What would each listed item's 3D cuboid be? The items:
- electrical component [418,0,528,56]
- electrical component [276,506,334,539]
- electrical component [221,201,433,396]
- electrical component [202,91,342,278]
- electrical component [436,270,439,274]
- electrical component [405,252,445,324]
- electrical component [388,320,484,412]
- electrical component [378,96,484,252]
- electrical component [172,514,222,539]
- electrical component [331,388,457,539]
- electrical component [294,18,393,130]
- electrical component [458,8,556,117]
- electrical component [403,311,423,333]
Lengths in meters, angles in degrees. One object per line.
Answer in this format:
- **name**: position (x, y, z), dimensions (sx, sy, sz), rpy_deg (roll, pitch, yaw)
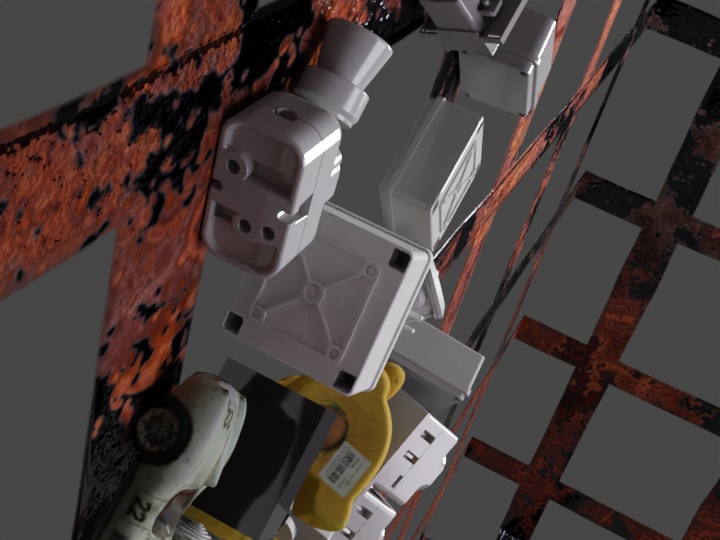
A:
- **electrical component**: position (0.097, -0.232, 0.819), dimensions (0.063, 0.079, 0.121), rpy_deg (45, 69, -45)
- **electrical component**: position (-0.072, 0.221, 0.915), dimensions (0.047, 0.083, 0.076), rpy_deg (-53, 176, 9)
- **electrical component**: position (-0.023, 0.015, 0.737), dimensions (0.108, 0.109, 0.056), rpy_deg (-66, 164, 8)
- **electrical component**: position (-0.049, -0.052, 0.627), dimensions (0.059, 0.054, 0.095), rpy_deg (-46, 158, -53)
- **electrical component**: position (0.057, 0.020, 1.199), dimensions (0.062, 0.043, 0.043), rpy_deg (-62, 167, -3)
- **electrical component**: position (0.052, 0.014, 1.075), dimensions (0.080, 0.051, 0.080), rpy_deg (-15, 90, -88)
- **electrical component**: position (0.062, 0.100, 1.166), dimensions (0.056, 0.109, 0.109), rpy_deg (-62, -172, -21)
- **electrical component**: position (0.068, -0.088, 1.008), dimensions (0.108, 0.056, 0.108), rpy_deg (-60, 166, -15)
- **electrical component**: position (-0.129, 0.218, 0.730), dimensions (0.048, 0.100, 0.099), rpy_deg (38, 77, -52)
- **electrical component**: position (0.005, 0.213, 1.110), dimensions (0.186, 0.060, 0.105), rpy_deg (-49, -150, -3)
- **electrical component**: position (-0.011, -0.121, 0.665), dimensions (0.055, 0.045, 0.045), rpy_deg (-63, 167, -2)
- **electrical component**: position (0.138, -0.200, 1.021), dimensions (0.057, 0.078, 0.113), rpy_deg (-65, 167, -11)
- **electrical component**: position (0.019, 0.034, 0.999), dimensions (0.077, 0.079, 0.043), rpy_deg (-53, 163, -41)
